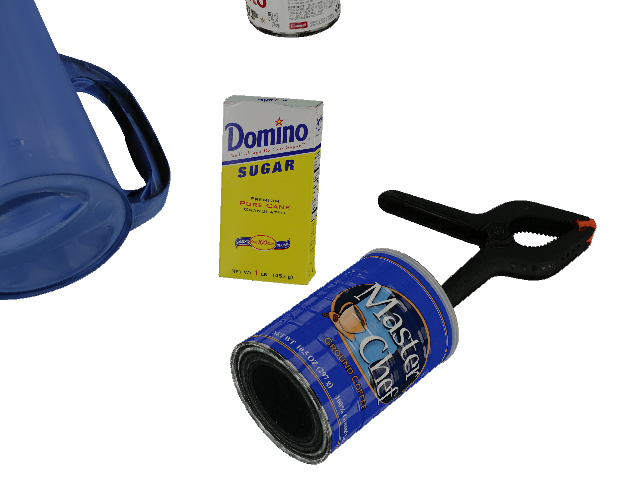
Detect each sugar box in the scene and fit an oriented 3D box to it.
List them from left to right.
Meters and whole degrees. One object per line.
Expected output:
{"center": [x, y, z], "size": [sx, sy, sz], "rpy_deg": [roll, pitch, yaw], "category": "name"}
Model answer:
{"center": [-0.049, -0.049, 1.036], "size": [0.093, 0.176, 0.048], "rpy_deg": [5, 17, 9], "category": "sugar box"}

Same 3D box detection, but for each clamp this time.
{"center": [0.168, 0.011, 1.036], "size": [0.210, 0.164, 0.036], "rpy_deg": [-2, -42, -5], "category": "clamp"}

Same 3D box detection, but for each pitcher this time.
{"center": [-0.221, -0.090, 0.759], "size": [0.145, 0.243, 0.149], "rpy_deg": [-34, -30, 15], "category": "pitcher"}

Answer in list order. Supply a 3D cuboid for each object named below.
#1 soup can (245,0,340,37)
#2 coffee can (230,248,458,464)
{"center": [-0.020, -0.197, 0.717], "size": [0.068, 0.102, 0.068], "rpy_deg": [-2, 41, 1], "category": "soup can"}
{"center": [0.019, 0.083, 0.790], "size": [0.140, 0.103, 0.103], "rpy_deg": [-34, 20, -32], "category": "coffee can"}
